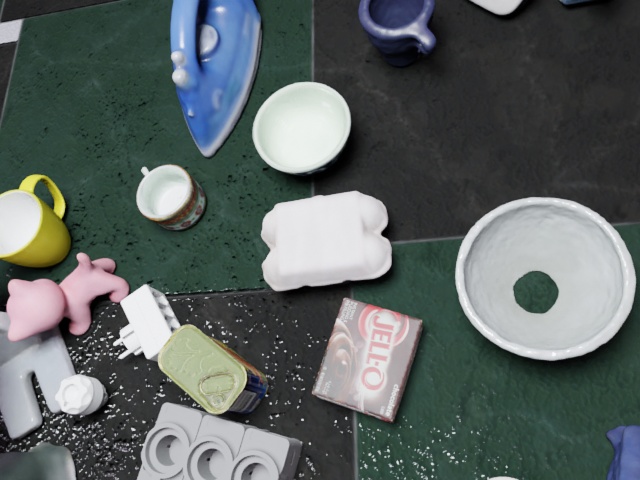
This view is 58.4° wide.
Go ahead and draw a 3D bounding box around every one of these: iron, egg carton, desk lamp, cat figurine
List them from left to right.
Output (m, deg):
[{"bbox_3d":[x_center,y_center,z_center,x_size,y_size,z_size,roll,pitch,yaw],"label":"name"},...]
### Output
[{"bbox_3d":[-0.393,0.104,0.640,0.118,0.214,0.203,-34,66,0],"label":"desk lamp"},{"bbox_3d":[-0.314,0.066,0.687,0.128,0.118,0.067,-44,66,-5],"label":"cat figurine"},{"bbox_3d":[-0.157,-0.254,0.753,0.118,0.142,0.258,-2,70,13],"label":"iron"},{"bbox_3d":[0.006,0.002,0.659,0.150,0.069,0.107,-9,68,10],"label":"egg carton"}]

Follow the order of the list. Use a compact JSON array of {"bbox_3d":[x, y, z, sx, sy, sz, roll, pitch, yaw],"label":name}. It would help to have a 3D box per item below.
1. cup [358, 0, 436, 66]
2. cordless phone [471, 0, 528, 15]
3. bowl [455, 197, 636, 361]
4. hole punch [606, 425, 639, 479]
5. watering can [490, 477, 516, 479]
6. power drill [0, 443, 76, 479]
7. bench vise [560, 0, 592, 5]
[{"bbox_3d":[0.108,-0.255,0.715,0.091,0.095,0.117,-36,66,-1],"label":"cup"},{"bbox_3d":[0.208,-0.378,0.686,0.094,0.185,0.147,-46,67,-5],"label":"cordless phone"},{"bbox_3d":[0.224,0.045,0.588,0.167,0.075,0.167,-4,69,12],"label":"bowl"},{"bbox_3d":[0.307,0.217,0.496,0.108,0.091,0.101,16,75,19],"label":"hole punch"},{"bbox_3d":[0.149,0.286,0.452,0.101,0.194,0.172,-23,67,5],"label":"watering can"},{"bbox_3d":[-0.332,0.265,0.569,0.075,0.209,0.229,-29,66,2],"label":"power drill"},{"bbox_3d":[0.319,-0.399,0.648,0.121,0.220,0.207,-24,66,4],"label":"bench vise"}]
